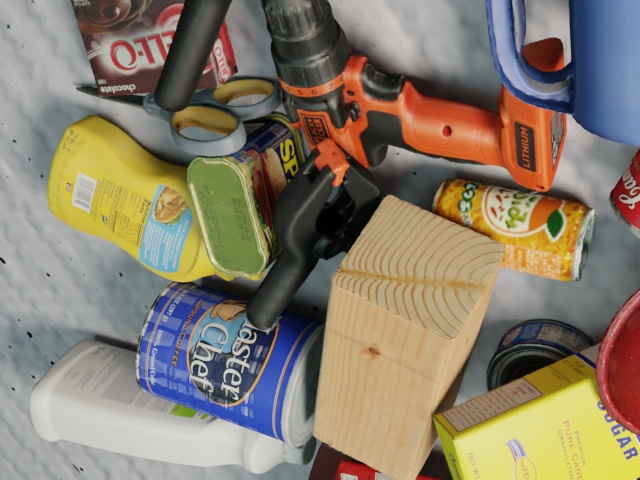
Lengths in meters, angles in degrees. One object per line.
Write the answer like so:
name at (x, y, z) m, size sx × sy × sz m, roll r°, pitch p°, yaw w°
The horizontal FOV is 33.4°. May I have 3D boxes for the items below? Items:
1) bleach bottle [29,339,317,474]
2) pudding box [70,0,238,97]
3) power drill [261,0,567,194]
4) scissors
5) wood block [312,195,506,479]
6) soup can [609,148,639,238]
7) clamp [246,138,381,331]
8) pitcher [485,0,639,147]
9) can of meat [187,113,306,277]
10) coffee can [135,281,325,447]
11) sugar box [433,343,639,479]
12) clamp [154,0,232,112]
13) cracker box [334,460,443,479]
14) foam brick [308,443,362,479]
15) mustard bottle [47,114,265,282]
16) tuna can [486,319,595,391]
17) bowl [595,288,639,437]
bleach bottle at (-0.125, 0.158, 0.942) m, size 0.251 × 0.102 × 0.068 m, roll 12°, pitch 128°, yaw 23°
pudding box at (-0.125, -0.158, 0.802) m, size 0.114 × 0.039 × 0.090 m, roll 0°, pitch 117°, yaw 28°
power drill at (0.061, -0.099, 0.691) m, size 0.188 × 0.057 × 0.184 m, roll 11°, pitch 150°, yaw 23°
scissors at (-0.106, -0.111, 0.823) m, size 0.202 × 0.096 × 0.016 m, roll 33°, pitch 147°, yaw 47°
wood block at (0.058, 0.079, 0.772) m, size 0.091 × 0.090 × 0.206 m, roll 25°, pitch 144°, yaw 14°
soup can at (0.233, -0.050, 0.655) m, size 0.068 × 0.068 × 0.102 m, roll 31°, pitch 126°, yaw 9°
clamp at (-0.005, 0.001, 0.755) m, size 0.039 × 0.120 × 0.171 m, roll 50°, pitch 162°, yaw 33°
pitcher at (0.171, -0.175, 0.529) m, size 0.145 × 0.149 × 0.243 m, roll 27°, pitch 136°, yaw 51°
can of meat at (-0.051, -0.033, 0.804) m, size 0.058 × 0.083 × 0.102 m, roll 0°, pitch 116°, yaw 30°
coffee can at (-0.065, 0.099, 0.876) m, size 0.140 × 0.102 × 0.103 m, roll 16°, pitch 123°, yaw 20°
sugar box at (0.175, 0.133, 0.740) m, size 0.176 × 0.048 × 0.093 m, roll -22°, pitch 110°, yaw -7°
clamp at (-0.062, -0.177, 0.666) m, size 0.210 × 0.036 × 0.164 m, roll -11°, pitch 82°, yaw 55°
cracker box at (0.100, 0.268, 0.862) m, size 0.213 × 0.072 × 0.164 m, roll 11°, pitch 129°, yaw -2°
foam brick at (0.039, 0.189, 0.906) m, size 0.078 × 0.052 × 0.051 m, roll 23°, pitch 127°, yaw 14°
mustard bottle at (-0.128, -0.020, 0.870) m, size 0.192 × 0.058 × 0.096 m, roll 29°, pitch 123°, yaw 11°
tuna can at (0.169, 0.104, 0.798) m, size 0.086 × 0.033 × 0.086 m, roll 13°, pitch 122°, yaw 21°
bowl at (0.261, 0.083, 0.675) m, size 0.162 × 0.055 × 0.162 m, roll -5°, pitch 121°, yaw -8°
